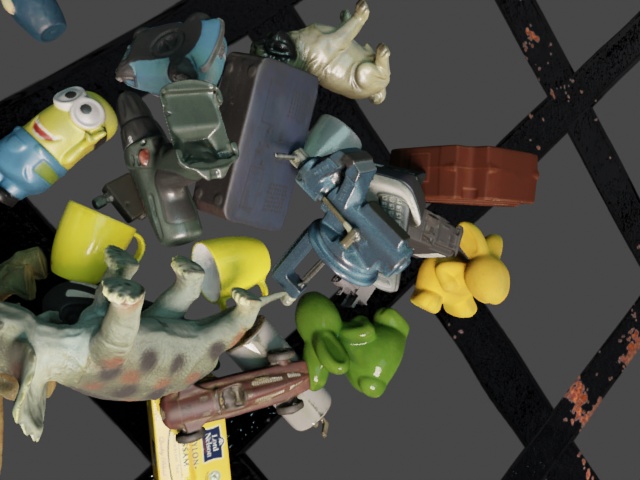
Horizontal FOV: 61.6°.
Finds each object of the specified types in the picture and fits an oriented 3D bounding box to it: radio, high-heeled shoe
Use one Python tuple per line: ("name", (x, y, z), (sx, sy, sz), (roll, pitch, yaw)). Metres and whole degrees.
("radio", (-0.088, -0.133, 0.744), (0.131, 0.073, 0.229), (5, 100, -55))
("high-heeled shoe", (-0.224, 0.120, 0.684), (0.248, 0.145, 0.086), (27, 78, -20))

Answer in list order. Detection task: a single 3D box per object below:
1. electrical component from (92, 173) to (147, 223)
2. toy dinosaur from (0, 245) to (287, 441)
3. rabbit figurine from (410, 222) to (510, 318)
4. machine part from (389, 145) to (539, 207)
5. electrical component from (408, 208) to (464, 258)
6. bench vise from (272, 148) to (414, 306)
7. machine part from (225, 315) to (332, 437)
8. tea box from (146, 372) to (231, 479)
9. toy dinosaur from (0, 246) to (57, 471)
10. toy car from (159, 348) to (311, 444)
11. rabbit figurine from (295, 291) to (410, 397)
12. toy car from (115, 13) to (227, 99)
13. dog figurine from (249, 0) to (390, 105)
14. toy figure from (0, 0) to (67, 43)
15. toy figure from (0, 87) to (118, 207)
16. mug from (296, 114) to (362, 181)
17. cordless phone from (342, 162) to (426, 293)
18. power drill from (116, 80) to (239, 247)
("electrical component", (-0.258, -0.055, 0.728), (0.063, 0.021, 0.094), (54, 46, -5))
("toy dinosaur", (-0.194, 0.119, 0.605), (0.404, 0.131, 0.192), (19, 106, -50))
("rabbit figurine", (0.255, 0.058, 0.899), (0.122, 0.173, 0.162), (23, 82, -19))
("machine part", (0.225, -0.099, 0.864), (0.201, 0.201, 0.087), (-2, 96, -39))
("electrical component", (0.148, -0.015, 0.883), (0.134, 0.115, 0.058), (22, 76, -25))
("bench vise", (0.003, -0.005, 0.747), (0.223, 0.240, 0.129), (42, 27, 1))
("machine part", (-0.060, 0.196, 0.796), (0.079, 0.079, 0.243), (-44, 105, -20))
("tea box", (-0.182, 0.277, 0.739), (0.098, 0.068, 0.169), (-7, 90, -25))
("toy dinosaur", (-0.422, 0.063, 0.608), (0.199, 0.105, 0.471), (-7, 88, -17))
("toy car", (-0.106, 0.202, 0.707), (0.202, 0.053, 0.089), (-8, 86, -19))
("rabbit figurine", (0.026, 0.156, 0.808), (0.170, 0.121, 0.159), (36, 40, -4))
("toy car", (-0.190, -0.232, 0.734), (0.102, 0.162, 0.109), (56, 37, -53))
("dog figurine", (0.001, -0.264, 0.846), (0.190, 0.121, 0.172), (-30, 97, -9))
("toy figure", (-0.387, -0.325, 0.676), (0.058, 0.064, 0.154), (-33, 99, 15))
("toy figure", (-0.341, -0.119, 0.677), (0.180, 0.089, 0.082), (-47, 108, -11))
("mug", (0.010, -0.124, 0.849), (0.107, 0.081, 0.109), (-50, 118, -8))
("cordless phone", (0.079, -0.023, 0.805), (0.088, 0.147, 0.184), (-14, 116, -52))
("power drill", (-0.189, -0.115, 0.660), (0.086, 0.207, 0.232), (-14, 84, -41))
